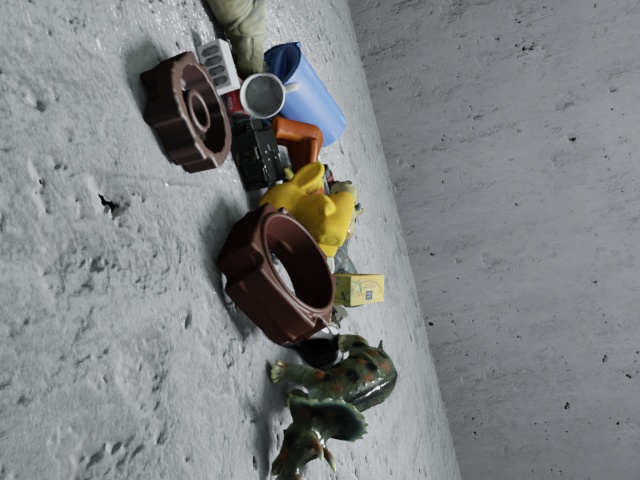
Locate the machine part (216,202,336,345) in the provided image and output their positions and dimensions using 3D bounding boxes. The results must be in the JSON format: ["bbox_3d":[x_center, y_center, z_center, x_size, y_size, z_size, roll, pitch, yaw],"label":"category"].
[{"bbox_3d":[-0.062,0.053,0.888,0.201,0.087,0.201,48,27,-20],"label":"machine part"}]

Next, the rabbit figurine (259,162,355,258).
[{"bbox_3d":[-0.025,-0.065,1.012,0.122,0.173,0.162,109,-4,-77],"label":"rabbit figurine"}]

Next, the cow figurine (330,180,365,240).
[{"bbox_3d":[0.057,-0.070,1.262,0.195,0.086,0.127,-84,-178,-50],"label":"cow figurine"}]

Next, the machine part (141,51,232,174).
[{"bbox_3d":[-0.193,-0.186,0.797,0.179,0.056,0.179,-14,90,-75],"label":"machine part"}]

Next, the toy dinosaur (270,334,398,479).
[{"bbox_3d":[0.058,0.251,0.935,0.405,0.192,0.131,-22,115,-44],"label":"toy dinosaur"}]

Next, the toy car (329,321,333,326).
[{"bbox_3d":[0.006,0.195,1.153,0.073,0.056,0.201,-13,90,-74],"label":"toy car"}]

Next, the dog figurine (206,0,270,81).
[{"bbox_3d":[-0.168,-0.415,1.027,0.172,0.121,0.190,9,83,-37],"label":"dog figurine"}]

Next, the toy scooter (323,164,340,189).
[{"bbox_3d":[0.038,-0.112,1.492,0.135,0.075,0.184,56,21,-51],"label":"toy scooter"}]

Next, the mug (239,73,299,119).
[{"bbox_3d":[-0.095,-0.282,1.020,0.107,0.110,0.080,-97,166,-71],"label":"mug"}]

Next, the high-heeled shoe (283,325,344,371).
[{"bbox_3d":[-0.017,0.214,1.020,0.248,0.086,0.145,64,21,-21],"label":"high-heeled shoe"}]

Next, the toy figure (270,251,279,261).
[{"bbox_3d":[-0.064,-0.009,1.089,0.064,0.058,0.154,39,22,0],"label":"toy figure"}]

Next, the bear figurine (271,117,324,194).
[{"bbox_3d":[-0.053,-0.144,1.128,0.120,0.132,0.195,-178,-87,-72],"label":"bear figurine"}]

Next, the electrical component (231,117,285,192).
[{"bbox_3d":[-0.120,-0.166,1.024,0.115,0.058,0.134,-55,130,-72],"label":"electrical component"}]

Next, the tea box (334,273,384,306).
[{"bbox_3d":[0.072,0.112,1.251,0.169,0.098,0.068,5,85,-59],"label":"tea box"}]

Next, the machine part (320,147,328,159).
[{"bbox_3d":[-0.029,-0.334,1.440,0.079,0.079,0.243,-63,138,-66],"label":"machine part"}]

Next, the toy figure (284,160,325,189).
[{"bbox_3d":[-0.026,-0.105,1.235,0.082,0.089,0.180,72,7,-69],"label":"toy figure"}]

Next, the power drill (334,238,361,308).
[{"bbox_3d":[0.060,0.082,1.414,0.207,0.086,0.232,58,24,-30],"label":"power drill"}]

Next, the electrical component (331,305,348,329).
[{"bbox_3d":[0.031,0.178,1.285,0.078,0.045,0.102,48,13,3],"label":"electrical component"}]
